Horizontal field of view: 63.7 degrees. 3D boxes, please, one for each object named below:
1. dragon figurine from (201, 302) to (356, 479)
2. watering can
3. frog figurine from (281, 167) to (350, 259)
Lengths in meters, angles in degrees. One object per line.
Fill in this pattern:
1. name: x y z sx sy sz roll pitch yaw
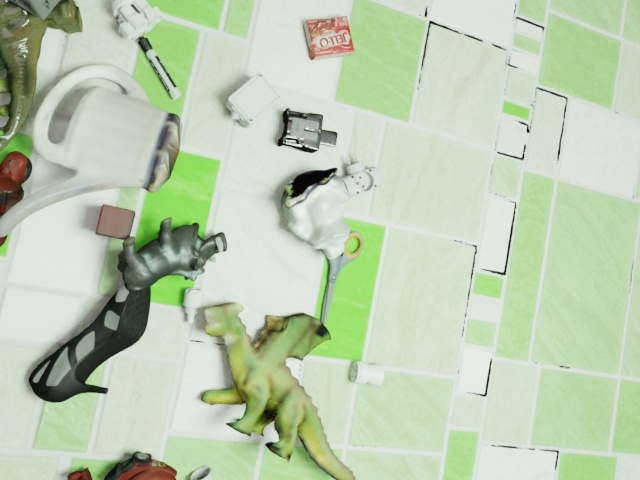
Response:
1. dragon figurine: -0.056 0.253 0.948 0.407 0.246 0.121 34 -19 -16
2. watering can: -0.353 -0.135 0.834 0.223 0.355 0.102 18 -28 -16
3. frog figurine: 0.003 -0.049 0.978 0.123 0.156 0.139 14 51 47
